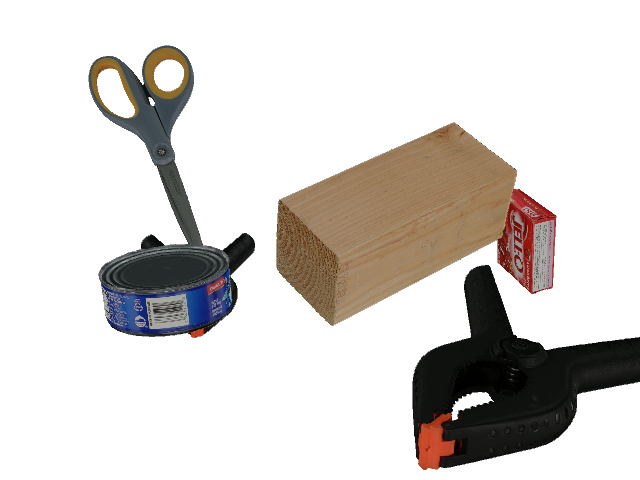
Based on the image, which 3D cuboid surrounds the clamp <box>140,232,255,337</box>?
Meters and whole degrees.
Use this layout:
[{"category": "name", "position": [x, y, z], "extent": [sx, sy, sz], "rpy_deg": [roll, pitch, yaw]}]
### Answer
[{"category": "clamp", "position": [-0.115, 0.038, 1.088], "extent": [0.120, 0.039, 0.171], "rpy_deg": [-11, 34, -10]}]

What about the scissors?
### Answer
[{"category": "scissors", "position": [-0.118, -0.086, 0.880], "extent": [0.096, 0.202, 0.016], "rpy_deg": [-34, -20, -13]}]

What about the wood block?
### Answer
[{"category": "wood block", "position": [0.069, -0.018, 0.981], "extent": [0.205, 0.090, 0.091], "rpy_deg": [-26, 50, -27]}]

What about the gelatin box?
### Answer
[{"category": "gelatin box", "position": [0.215, 0.000, 1.121], "extent": [0.030, 0.089, 0.073], "rpy_deg": [-14, 30, -16]}]

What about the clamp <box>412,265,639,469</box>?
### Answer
[{"category": "clamp", "position": [0.112, 0.073, 0.642], "extent": [0.165, 0.036, 0.209], "rpy_deg": [22, 32, 39]}]

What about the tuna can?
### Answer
[{"category": "tuna can", "position": [-0.101, 0.032, 0.705], "extent": [0.086, 0.034, 0.086], "rpy_deg": [-4, 19, 1]}]
